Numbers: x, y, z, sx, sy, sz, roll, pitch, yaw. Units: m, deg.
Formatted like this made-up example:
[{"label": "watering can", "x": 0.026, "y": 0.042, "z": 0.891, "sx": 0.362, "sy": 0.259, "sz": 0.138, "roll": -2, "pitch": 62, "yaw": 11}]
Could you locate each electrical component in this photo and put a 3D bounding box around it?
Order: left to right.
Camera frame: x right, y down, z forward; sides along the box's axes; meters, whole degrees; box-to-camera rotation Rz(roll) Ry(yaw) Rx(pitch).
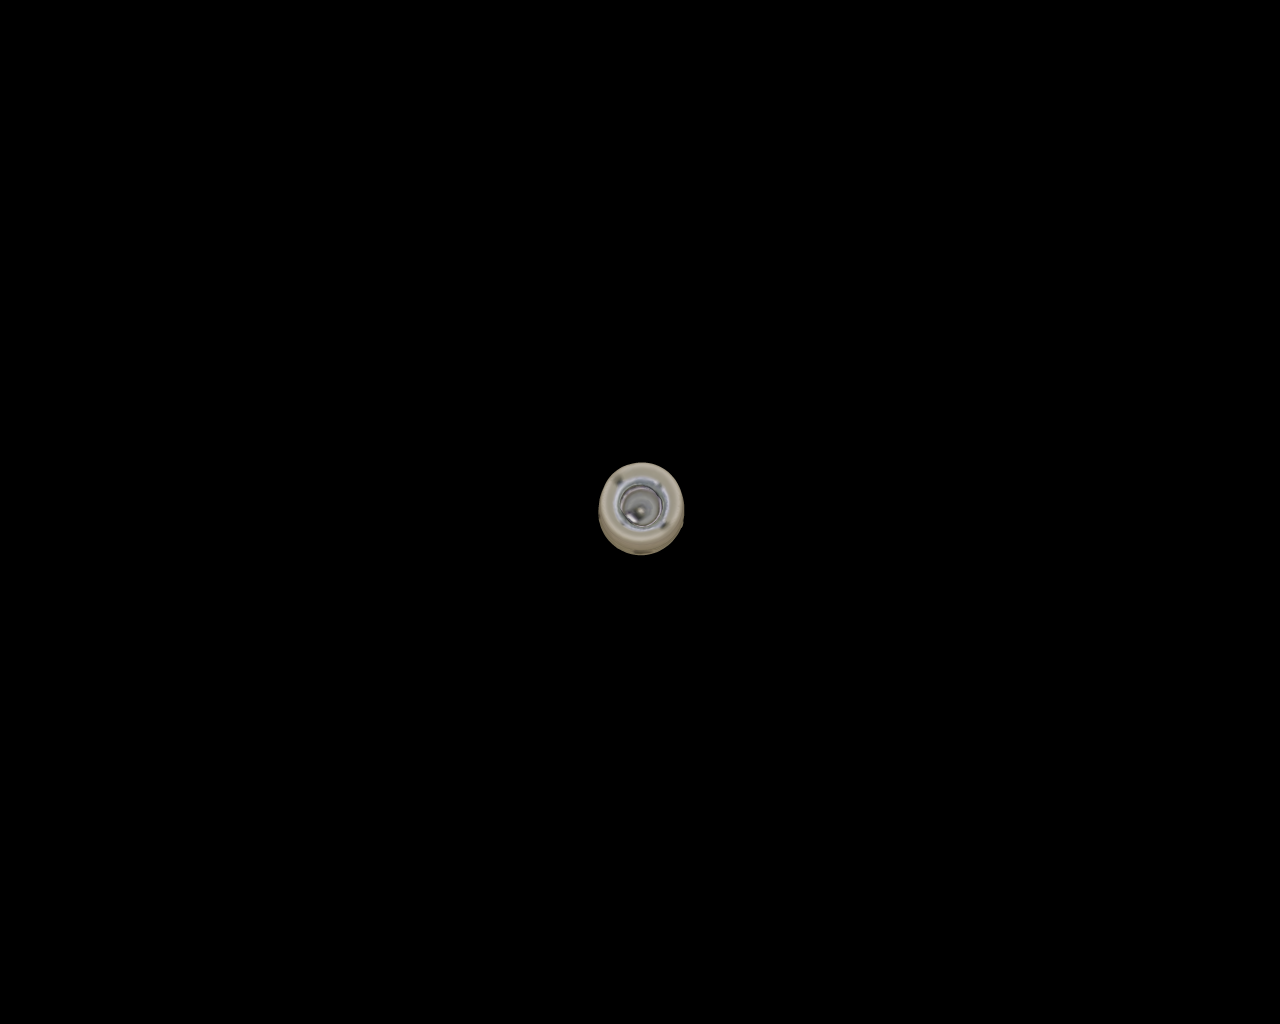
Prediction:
[{"label": "electrical component", "x": 0.001, "y": -0.003, "z": 0.650, "sx": 0.055, "sy": 0.055, "sz": 0.047, "roll": 0, "pitch": -9, "yaw": 0}]
